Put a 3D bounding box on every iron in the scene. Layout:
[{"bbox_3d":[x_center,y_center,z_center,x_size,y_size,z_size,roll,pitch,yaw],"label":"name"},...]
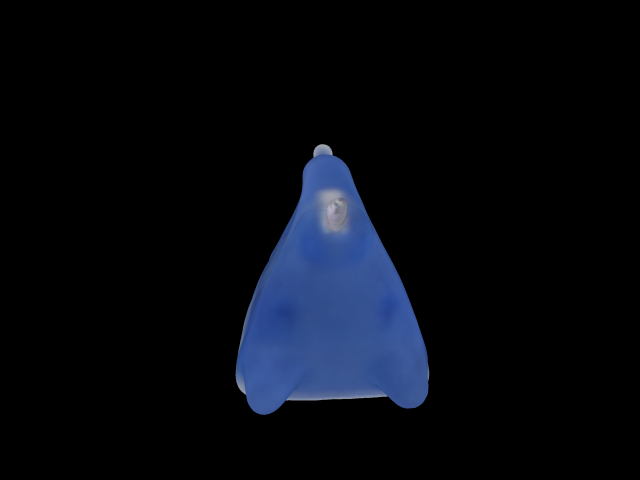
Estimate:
[{"bbox_3d":[0.004,0.001,0.400,0.118,0.141,0.258,-1,23,-3],"label":"iron"}]
